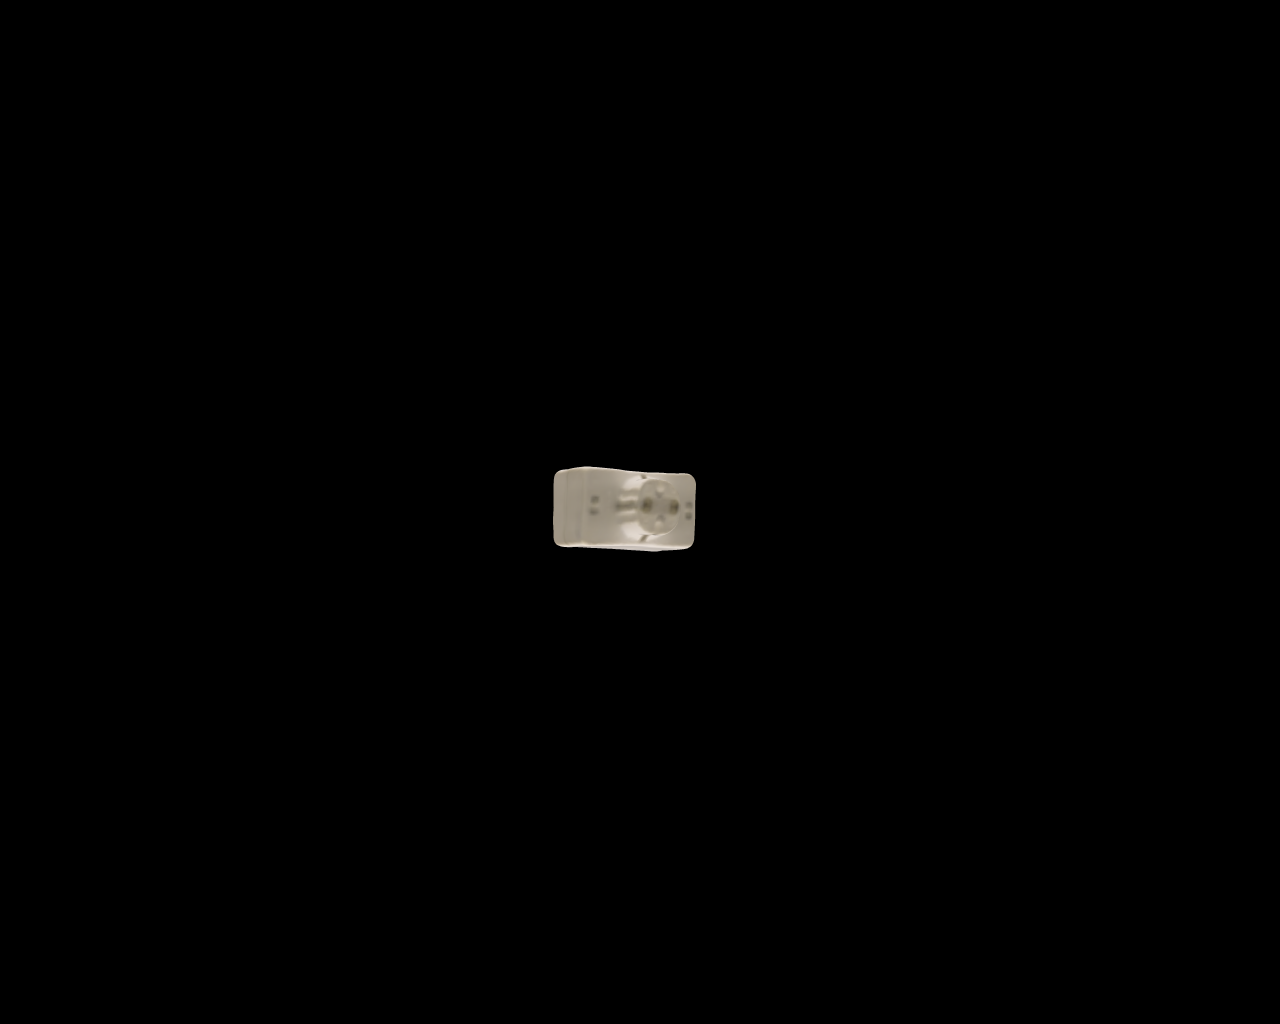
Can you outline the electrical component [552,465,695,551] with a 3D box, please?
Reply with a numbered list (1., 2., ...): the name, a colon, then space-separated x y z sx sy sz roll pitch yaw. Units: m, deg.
1. electrical component: 0.001 -0.003 0.650 0.083 0.047 0.075 3 -6 -33
